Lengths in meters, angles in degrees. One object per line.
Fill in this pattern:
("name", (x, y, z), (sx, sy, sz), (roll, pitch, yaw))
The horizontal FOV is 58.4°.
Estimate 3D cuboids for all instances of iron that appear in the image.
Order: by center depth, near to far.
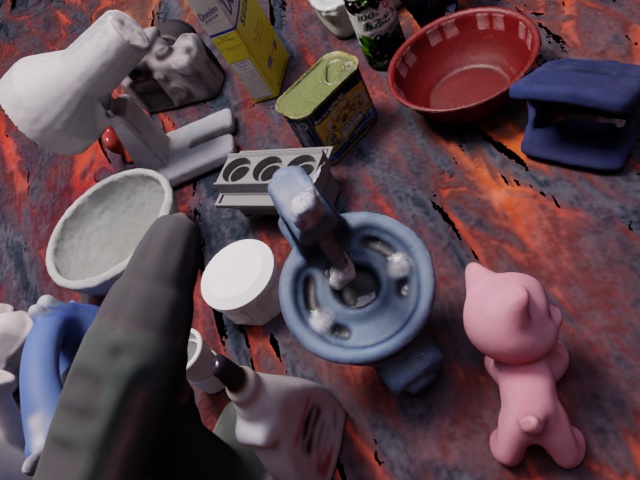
("iron", (-0.220, 0.127, 0.523), (0.118, 0.142, 0.257), (-33, 48, 1))

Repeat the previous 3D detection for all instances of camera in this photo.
("camera", (-0.221, -0.279, 0.859), (0.142, 0.101, 0.137), (-5, 54, 24))

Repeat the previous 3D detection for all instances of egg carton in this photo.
("egg carton", (-0.386, 0.143, 0.646), (0.107, 0.070, 0.150), (11, 62, 33))

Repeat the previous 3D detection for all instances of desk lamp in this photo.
("desk lamp", (-0.241, -0.163, 0.705), (0.203, 0.214, 0.118), (-22, 49, 11))

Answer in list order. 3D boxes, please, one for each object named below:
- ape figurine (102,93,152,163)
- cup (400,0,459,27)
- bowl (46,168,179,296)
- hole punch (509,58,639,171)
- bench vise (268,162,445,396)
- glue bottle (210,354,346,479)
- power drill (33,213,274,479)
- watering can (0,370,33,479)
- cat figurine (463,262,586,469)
("ape figurine", (-0.279, -0.168, 0.811), (0.077, 0.092, 0.076), (-19, 49, 14))
("cup", (0.137, -0.297, 0.694), (0.091, 0.095, 0.117), (-15, 50, 17))
("bowl", (-0.226, 0.002, 0.667), (0.167, 0.075, 0.167), (-14, 51, 18))
("hole punch", (0.237, -0.131, 0.519), (0.108, 0.091, 0.101), (19, 66, 36))
("bench vise", (-0.004, 0.010, 0.448), (0.206, 0.220, 0.121), (31, 73, 40))
("glue bottle", (-0.031, 0.123, 0.408), (0.037, 0.174, 0.078), (-4, 54, 25))
("power drill", (-0.102, 0.126, 0.418), (0.075, 0.209, 0.230), (4, 58, 30))
("watering can", (-0.326, 0.195, 0.491), (0.100, 0.195, 0.173), (-7, 53, 23))
("cat figurine", (0.136, 0.079, 0.393), (0.067, 0.118, 0.128), (-12, 51, 19))
